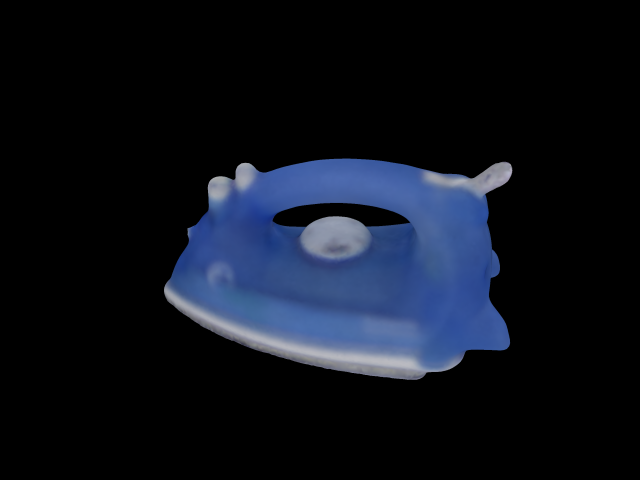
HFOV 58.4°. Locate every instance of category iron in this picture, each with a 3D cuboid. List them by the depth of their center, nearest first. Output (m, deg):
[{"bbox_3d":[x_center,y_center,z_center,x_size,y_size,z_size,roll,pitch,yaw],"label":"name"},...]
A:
[{"bbox_3d":[0.004,0.001,0.400,0.258,0.141,0.118,5,36,7],"label":"iron"}]
